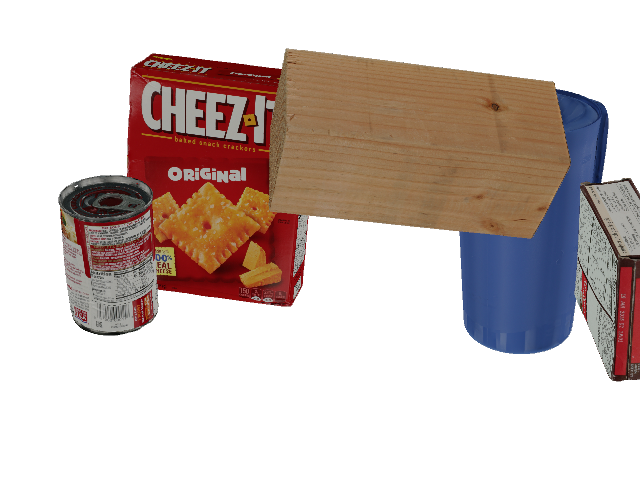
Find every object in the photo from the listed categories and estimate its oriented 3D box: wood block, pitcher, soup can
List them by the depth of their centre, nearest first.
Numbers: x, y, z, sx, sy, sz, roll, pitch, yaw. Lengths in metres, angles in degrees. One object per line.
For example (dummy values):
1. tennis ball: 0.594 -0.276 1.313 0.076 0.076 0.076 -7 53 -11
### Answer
1. soup can: -0.156 0.012 0.798 0.068 0.102 0.068 1 30 -1
2. wood block: 0.069 -0.071 0.801 0.206 0.091 0.090 6 -39 -8
3. pitcher: 0.202 -0.021 1.027 0.149 0.243 0.145 1 27 8

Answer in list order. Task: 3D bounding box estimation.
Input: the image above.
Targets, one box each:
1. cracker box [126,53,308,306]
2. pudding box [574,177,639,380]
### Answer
1. cracker box: -0.093 -0.053 0.989 0.164 0.214 0.072 8 22 7
2. pudding box: 0.193 0.023 0.686 0.039 0.090 0.113 -4 27 1
